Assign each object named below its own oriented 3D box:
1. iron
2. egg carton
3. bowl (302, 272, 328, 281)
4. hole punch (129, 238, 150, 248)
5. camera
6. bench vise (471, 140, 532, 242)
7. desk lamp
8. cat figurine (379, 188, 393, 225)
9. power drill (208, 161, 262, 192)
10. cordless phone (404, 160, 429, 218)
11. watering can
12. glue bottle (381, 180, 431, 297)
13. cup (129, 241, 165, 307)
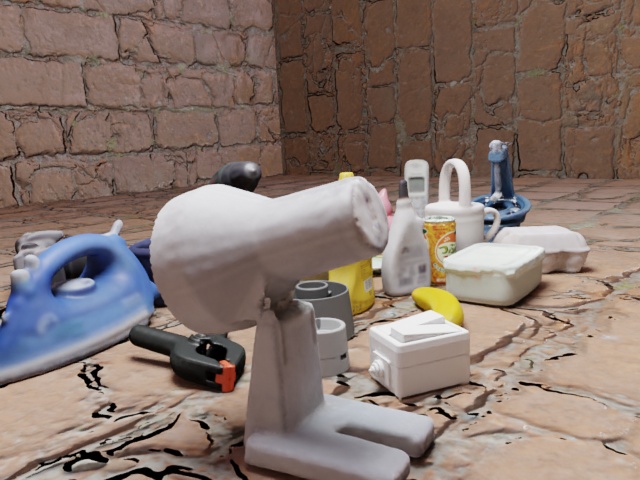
[{"bbox_3d":[-0.307,0.062,0.705,0.118,0.141,0.259,0,11,16],"label":"iron"},{"bbox_3d":[0.371,0.016,0.977,0.150,0.069,0.107,-3,10,1],"label":"egg carton"},{"bbox_3d":[-0.010,0.041,0.925,0.167,0.075,0.167,-3,10,1],"label":"bowl"},{"bbox_3d":[-0.310,0.039,0.971,0.100,0.091,0.109,3,12,27],"label":"hole punch"},{"bbox_3d":[-0.459,0.034,1.013,0.137,0.101,0.142,-7,11,-22],"label":"camera"},{"bbox_3d":[0.347,-0.087,1.132,0.121,0.220,0.207,-1,11,11],"label":"bench vise"},{"bbox_3d":[-0.021,0.058,0.446,0.202,0.213,0.118,3,12,27],"label":"desk lamp"},{"bbox_3d":[0.152,-0.057,1.302,0.127,0.118,0.067,6,14,40],"label":"cat figurine"},{"bbox_3d":[-0.147,-0.038,1.022,0.076,0.208,0.229,-8,12,-25],"label":"power drill"},{"bbox_3d":[0.239,-0.074,1.187,0.147,0.185,0.094,-2,11,7],"label":"cordless phone"},{"bbox_3d":[0.222,-0.040,0.976,0.173,0.194,0.100,-9,12,-31],"label":"watering can"},{"bbox_3d":[0.129,-0.005,0.865,0.078,0.173,0.037,-8,12,-25],"label":"glue bottle"},{"bbox_3d":[-0.228,0.052,0.869,0.117,0.095,0.092,1,11,20],"label":"cup"}]
